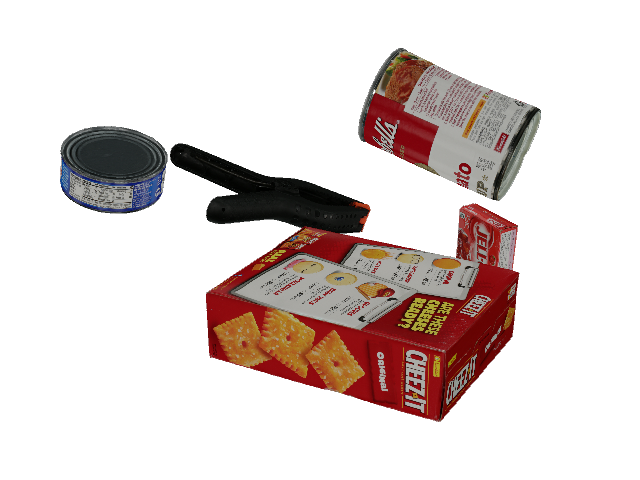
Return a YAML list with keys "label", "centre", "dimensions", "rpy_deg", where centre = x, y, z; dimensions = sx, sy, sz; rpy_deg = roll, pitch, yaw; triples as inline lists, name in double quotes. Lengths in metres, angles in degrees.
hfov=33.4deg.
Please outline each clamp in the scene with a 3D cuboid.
- label: "clamp"
  centre: [-0.042, -0.038, 1.072]
  dimensions: [0.209, 0.036, 0.165]
  rpy_deg: [14, 20, -20]

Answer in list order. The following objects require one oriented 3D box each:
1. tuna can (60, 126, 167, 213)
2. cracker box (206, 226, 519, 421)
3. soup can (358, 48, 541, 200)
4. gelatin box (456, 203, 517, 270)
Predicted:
- label: "tuna can"
  centre: [-0.169, -0.058, 0.873]
  dimensions: [0.086, 0.034, 0.086]
  rpy_deg: [8, 34, -6]
- label: "cracker box"
  centre: [0.037, 0.063, 0.896]
  dimensions: [0.214, 0.072, 0.163]
  rpy_deg: [13, 26, 27]
- label: "soup can"
  centre: [0.086, -0.077, 0.706]
  dimensions: [0.102, 0.068, 0.068]
  rpy_deg: [26, 7, 15]
- label: "gelatin box"
  centre: [0.196, 0.010, 1.271]
  dimensions: [0.030, 0.089, 0.073]
  rpy_deg: [-17, 33, -29]
